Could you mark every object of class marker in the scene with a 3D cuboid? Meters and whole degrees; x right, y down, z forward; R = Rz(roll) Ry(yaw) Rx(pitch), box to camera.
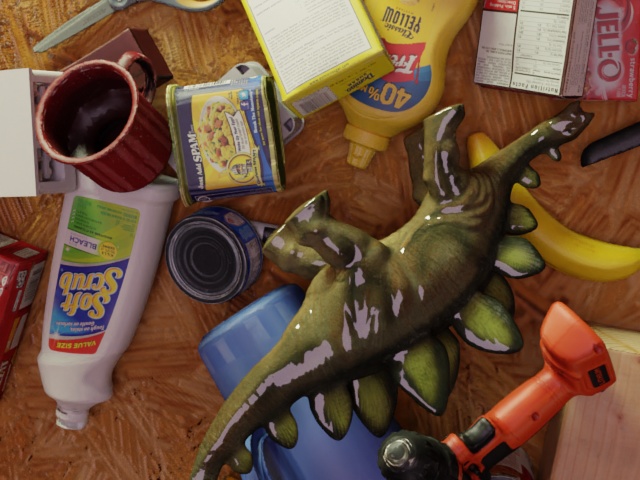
[{"bbox_3d":[-0.006,0.001,0.967,0.121,0.020,0.020,10,100,7],"label":"marker"}]

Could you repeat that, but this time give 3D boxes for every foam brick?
[{"bbox_3d":[-0.181,-0.147,0.953,0.078,0.051,0.053,-28,95,12],"label":"foam brick"}]

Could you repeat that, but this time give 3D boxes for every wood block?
[{"bbox_3d":[0.243,0.184,0.922,0.090,0.090,0.206,11,100,6],"label":"wood block"}]

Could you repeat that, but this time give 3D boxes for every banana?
[{"bbox_3d":[0.200,-0.017,0.927,0.198,0.037,0.069,31,85,2],"label":"banana"}]

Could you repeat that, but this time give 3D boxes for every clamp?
[{"bbox_3d":[0.303,-0.098,0.896,0.120,0.039,0.171,27,97,-2],"label":"clamp"}]

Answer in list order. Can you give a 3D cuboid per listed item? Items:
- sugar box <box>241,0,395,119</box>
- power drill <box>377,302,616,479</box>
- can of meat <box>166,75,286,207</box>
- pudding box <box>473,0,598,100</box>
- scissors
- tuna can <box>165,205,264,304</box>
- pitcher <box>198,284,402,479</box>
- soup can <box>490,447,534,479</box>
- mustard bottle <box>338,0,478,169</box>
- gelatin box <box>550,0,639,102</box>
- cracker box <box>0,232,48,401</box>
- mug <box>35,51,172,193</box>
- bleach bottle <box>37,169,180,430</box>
[{"bbox_3d":[-0.015,-0.200,0.892,0.093,0.048,0.176,-26,67,12],"label":"sugar box"},{"bbox_3d":[0.133,0.133,0.805,0.187,0.184,0.057,-41,61,0],"label":"power drill"},{"bbox_3d":[-0.076,-0.084,0.885,0.084,0.057,0.102,-7,98,7],"label":"can of meat"},{"bbox_3d":[0.178,-0.177,0.878,0.090,0.039,0.113,18,110,40],"label":"pudding box"},{"bbox_3d":[-0.160,-0.208,0.959,0.202,0.016,0.096,-43,91,12],"label":"scissors"},{"bbox_3d":[-0.096,0.014,0.963,0.086,0.033,0.086,7,109,21],"label":"tuna can"},{"bbox_3d":[-0.007,0.167,0.925,0.145,0.149,0.243,-33,86,-5],"label":"pitcher"},{"bbox_3d":[0.155,0.220,0.935,0.068,0.102,0.068,1,99,8],"label":"soup can"},{"bbox_3d":[0.064,-0.153,0.912,0.096,0.058,0.192,23,102,14],"label":"mustard bottle"},{"bbox_3d":[0.232,-0.163,0.900,0.073,0.030,0.089,3,99,8],"label":"gelatin box"},{"bbox_3d":[-0.385,0.051,1.004,0.214,0.072,0.164,22,101,5],"label":"cracker box"},{"bbox_3d":[-0.170,-0.100,0.889,0.093,0.081,0.117,17,77,24],"label":"mug"},{"bbox_3d":[-0.201,0.057,0.982,0.102,0.068,0.251,15,103,11],"label":"bleach bottle"}]
